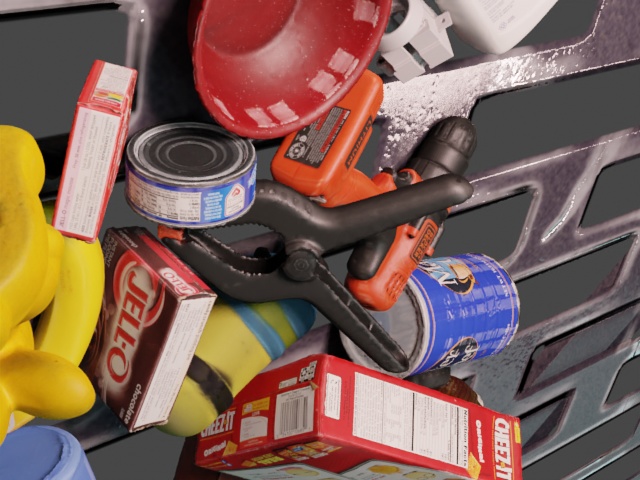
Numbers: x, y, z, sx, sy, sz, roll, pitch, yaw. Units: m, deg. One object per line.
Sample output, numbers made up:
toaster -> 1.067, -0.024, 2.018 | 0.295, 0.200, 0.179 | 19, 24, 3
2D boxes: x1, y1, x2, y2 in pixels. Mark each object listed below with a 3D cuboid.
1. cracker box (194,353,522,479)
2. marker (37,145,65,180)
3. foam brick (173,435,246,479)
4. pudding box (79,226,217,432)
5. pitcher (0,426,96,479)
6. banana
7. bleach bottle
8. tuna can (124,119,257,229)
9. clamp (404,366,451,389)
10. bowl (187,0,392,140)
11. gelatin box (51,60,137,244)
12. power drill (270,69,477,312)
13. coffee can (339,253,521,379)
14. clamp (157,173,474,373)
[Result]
cracker box -> 0.032, 0.162, 0.865 | 0.213, 0.164, 0.072 | 22, 60, -33
marker -> -0.195, -0.058, 0.618 | 0.120, 0.020, 0.020 | 20, 105, -52
foam brick -> -0.086, 0.193, 0.928 | 0.052, 0.051, 0.078 | -9, 128, -44
pudding box -> -0.126, 0.060, 0.735 | 0.039, 0.090, 0.114 | -5, 124, -45
pitcher -> -0.179, 0.257, 0.767 | 0.149, 0.145, 0.243 | -33, 122, -37
banana -> -0.181, 0.048, 0.716 | 0.069, 0.037, 0.198 | 0, 122, -21
bleach bottle -> 0.095, -0.237, 0.736 | 0.102, 0.068, 0.250 | -49, 142, -2
tuna can -> -0.084, -0.044, 0.693 | 0.085, 0.086, 0.034 | -22, 133, -34
clamp -> 0.062, 0.129, 1.013 | 0.171, 0.120, 0.039 | -13, 110, -64
bowl -> -0.029, -0.148, 0.686 | 0.161, 0.055, 0.162 | -28, 138, -28
gelatin box -> -0.134, -0.053, 0.641 | 0.030, 0.073, 0.089 | 13, 117, -9
power drill -> 0.050, -0.055, 0.837 | 0.184, 0.057, 0.187 | -62, 142, -13
coffee can -> 0.100, 0.067, 0.972 | 0.140, 0.103, 0.103 | -5, 125, -45
clamp -> -0.005, 0.001, 0.742 | 0.210, 0.036, 0.165 | 19, 117, -10
